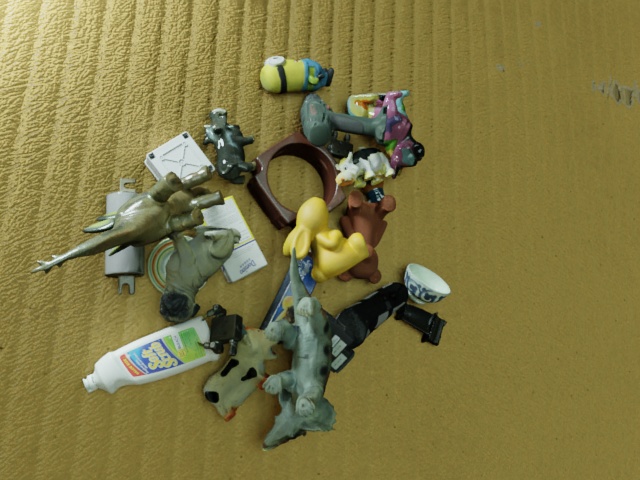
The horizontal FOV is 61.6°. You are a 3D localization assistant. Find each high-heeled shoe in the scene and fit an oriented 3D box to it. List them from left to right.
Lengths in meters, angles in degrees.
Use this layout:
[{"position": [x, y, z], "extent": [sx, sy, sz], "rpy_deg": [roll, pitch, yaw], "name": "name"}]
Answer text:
[{"position": [0.106, 0.186, 1.278], "extent": [0.249, 0.145, 0.086], "rpy_deg": [-37, 80, 4], "name": "high-heeled shoe"}]

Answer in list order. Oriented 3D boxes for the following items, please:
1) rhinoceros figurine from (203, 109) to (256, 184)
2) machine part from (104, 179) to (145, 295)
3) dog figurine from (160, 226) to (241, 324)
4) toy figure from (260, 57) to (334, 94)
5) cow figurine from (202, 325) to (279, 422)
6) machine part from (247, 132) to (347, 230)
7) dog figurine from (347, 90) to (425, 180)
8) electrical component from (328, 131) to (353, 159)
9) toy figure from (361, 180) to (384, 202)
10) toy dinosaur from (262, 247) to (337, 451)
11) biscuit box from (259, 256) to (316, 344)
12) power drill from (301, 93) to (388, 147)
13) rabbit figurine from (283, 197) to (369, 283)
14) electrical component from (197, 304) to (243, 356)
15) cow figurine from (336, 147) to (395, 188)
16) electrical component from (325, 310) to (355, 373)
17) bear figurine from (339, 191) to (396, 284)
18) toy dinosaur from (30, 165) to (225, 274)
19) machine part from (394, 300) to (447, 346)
[{"position": [-0.209, -0.211, 1.209], "extent": [0.112, 0.073, 0.190], "rpy_deg": [7, 55, -34], "name": "rhinoceros figurine"}, {"position": [-0.399, -0.009, 1.098], "extent": [0.079, 0.079, 0.243], "rpy_deg": [1, 79, -22], "name": "machine part"}, {"position": [-0.245, 0.070, 1.108], "extent": [0.172, 0.121, 0.190], "rpy_deg": [-3, 99, -12], "name": "dog figurine"}, {"position": [-0.057, -0.401, 1.323], "extent": [0.180, 0.082, 0.089], "rpy_deg": [0, 78, -25], "name": "toy figure"}, {"position": [-0.160, 0.261, 1.110], "extent": [0.195, 0.085, 0.127], "rpy_deg": [-44, 93, -3], "name": "cow figurine"}, {"position": [-0.053, -0.133, 1.260], "extent": [0.201, 0.087, 0.201], "rpy_deg": [-38, 94, -26], "name": "machine part"}, {"position": [0.167, -0.266, 1.367], "extent": [0.192, 0.108, 0.219], "rpy_deg": [-1, 102, 19], "name": "dog figurine"}, {"position": [0.051, -0.228, 1.357], "extent": [0.063, 0.021, 0.094], "rpy_deg": [11, 75, -19], "name": "electrical component"}, {"position": [0.130, -0.154, 1.352], "extent": [0.058, 0.064, 0.154], "rpy_deg": [-14, 88, -62], "name": "toy figure"}, {"position": [-0.027, 0.231, 1.093], "extent": [0.131, 0.192, 0.404], "rpy_deg": [5, 79, 18], "name": "toy dinosaur"}, {"position": [-0.064, 0.132, 1.207], "extent": [0.059, 0.063, 0.202], "rpy_deg": [31, 69, -14], "name": "biscuit box"}, {"position": [0.056, -0.289, 1.266], "extent": [0.207, 0.085, 0.232], "rpy_deg": [11, 35, -1], "name": "power drill"}, {"position": [-0.002, -0.004, 1.175], "extent": [0.162, 0.122, 0.173], "rpy_deg": [-26, 100, -14], "name": "rabbit figurine"}, {"position": [-0.198, 0.180, 1.072], "extent": [0.045, 0.078, 0.102], "rpy_deg": [45, 44, -51], "name": "electrical component"}, {"position": [0.094, -0.175, 1.255], "extent": [0.167, 0.068, 0.098], "rpy_deg": [-13, 78, -45], "name": "cow figurine"}, {"position": [0.010, 0.228, 1.185], "extent": [0.134, 0.058, 0.115], "rpy_deg": [44, 99, 1], "name": "electrical component"}, {"position": [0.106, -0.001, 1.273], "extent": [0.120, 0.132, 0.196], "rpy_deg": [9, 69, -9], "name": "bear figurine"}, {"position": [-0.310, -0.040, 0.972], "extent": [0.199, 0.471, 0.105], "rpy_deg": [-24, 97, 17], "name": "toy dinosaur"}, {"position": [0.249, 0.202, 1.330], "extent": [0.139, 0.039, 0.084], "rpy_deg": [32, 72, -13], "name": "machine part"}]
